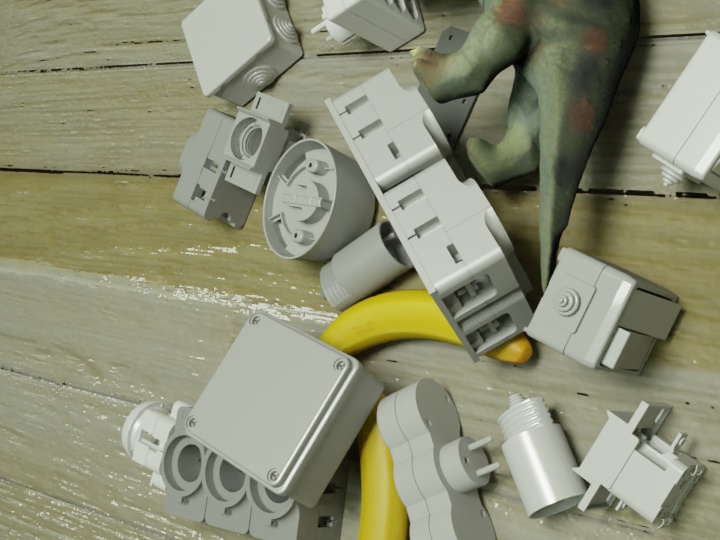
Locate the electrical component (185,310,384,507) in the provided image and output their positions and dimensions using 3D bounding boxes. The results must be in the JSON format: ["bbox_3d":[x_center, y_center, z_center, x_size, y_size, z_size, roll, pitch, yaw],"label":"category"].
[{"bbox_3d":[-0.057,0.101,0.795,0.109,0.056,0.108,24,79,37],"label":"electrical component"}]

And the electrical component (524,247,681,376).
[{"bbox_3d":[0.155,0.029,0.684,0.061,0.096,0.061,30,99,35],"label":"electrical component"}]

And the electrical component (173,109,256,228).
[{"bbox_3d":[-0.123,-0.092,0.958,0.056,0.050,0.089,29,100,38],"label":"electrical component"}]

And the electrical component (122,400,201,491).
[{"bbox_3d":[-0.172,0.149,0.946,0.057,0.058,0.078,18,93,37],"label":"electrical component"}]

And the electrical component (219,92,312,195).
[{"bbox_3d":[-0.078,-0.105,0.917,0.042,0.064,0.081,27,98,38],"label":"electrical component"}]

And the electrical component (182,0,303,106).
[{"bbox_3d":[-0.106,-0.208,0.968,0.100,0.048,0.099,-34,62,29],"label":"electrical component"}]

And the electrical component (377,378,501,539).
[{"bbox_3d":[0.067,0.141,0.761,0.074,0.052,0.138,-30,64,30],"label":"electrical component"}]

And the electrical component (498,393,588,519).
[{"bbox_3d":[0.120,0.122,0.728,0.043,0.043,0.081,-34,61,29],"label":"electrical component"}]

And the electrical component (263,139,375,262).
[{"bbox_3d":[-0.038,-0.054,0.874,0.099,0.064,0.099,-8,76,37],"label":"electrical component"}]

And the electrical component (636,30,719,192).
[{"bbox_3d":[0.226,-0.089,0.673,0.061,0.062,0.096,42,108,36],"label":"electrical component"}]

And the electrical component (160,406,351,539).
[{"bbox_3d":[-0.088,0.164,0.873,0.150,0.062,0.089,3,83,39],"label":"electrical component"}]

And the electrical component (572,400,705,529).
[{"bbox_3d":[0.179,0.126,0.682,0.064,0.042,0.081,37,105,35],"label":"electrical component"}]

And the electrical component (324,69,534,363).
[{"bbox_3d":[0.053,-0.043,0.750,0.060,0.105,0.186,-30,54,5],"label":"electrical component"}]

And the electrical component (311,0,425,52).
[{"bbox_3d":[-0.005,-0.206,0.866,0.076,0.083,0.047,-26,66,32],"label":"electrical component"}]

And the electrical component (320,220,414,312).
[{"bbox_3d":[0.000,0.000,0.847,0.081,0.043,0.043,-35,62,29],"label":"electrical component"}]
